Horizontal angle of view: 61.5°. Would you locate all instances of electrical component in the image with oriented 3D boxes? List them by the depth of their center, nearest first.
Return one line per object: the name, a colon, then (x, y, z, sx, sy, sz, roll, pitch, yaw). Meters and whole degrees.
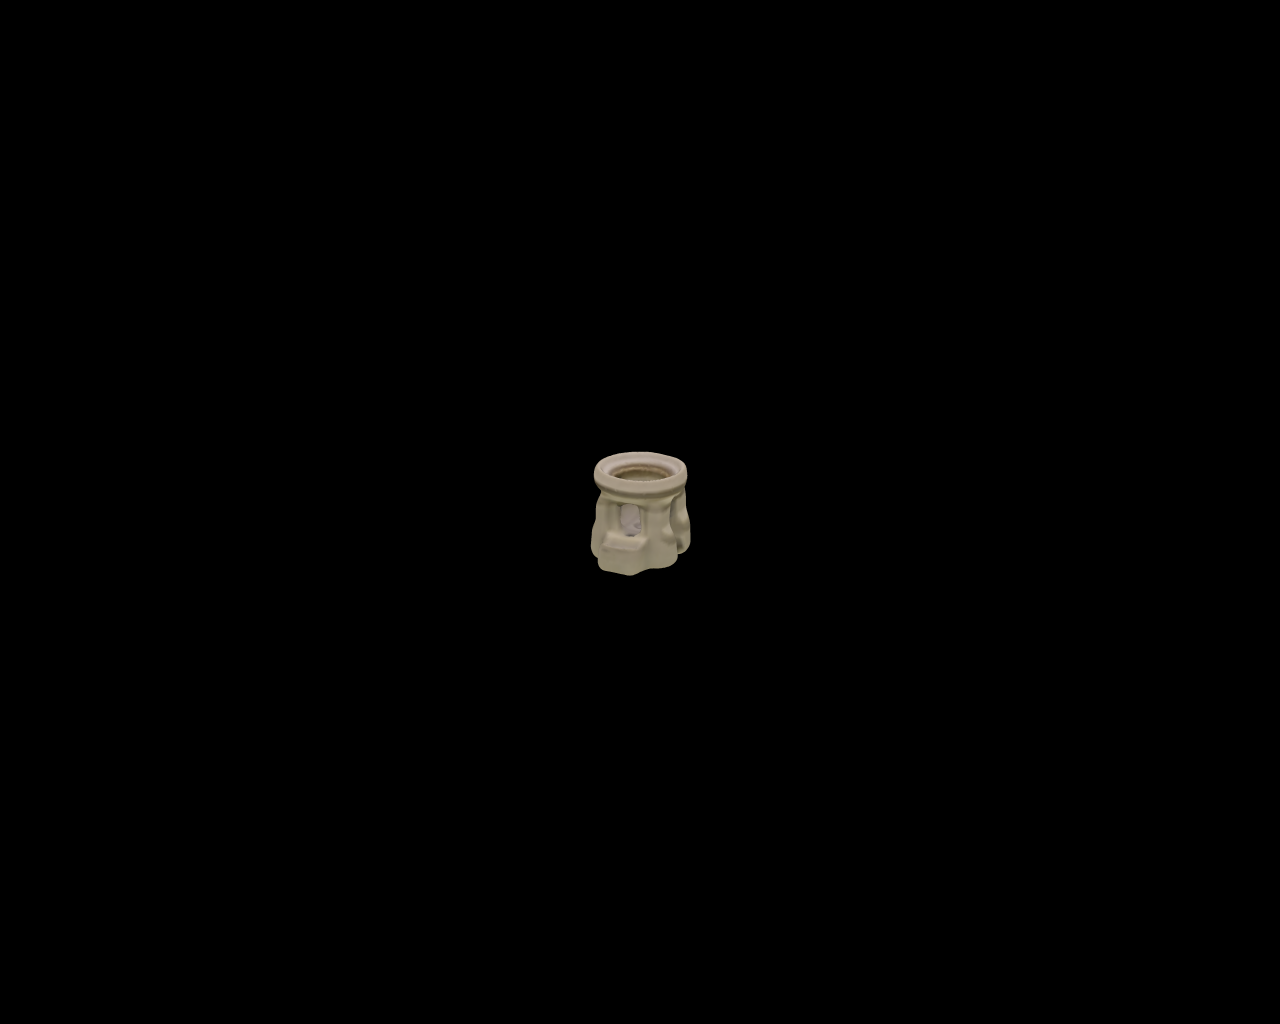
electrical component: (0.001, -0.003, 0.650, 0.058, 0.056, 0.078, 10, 24, 22)
